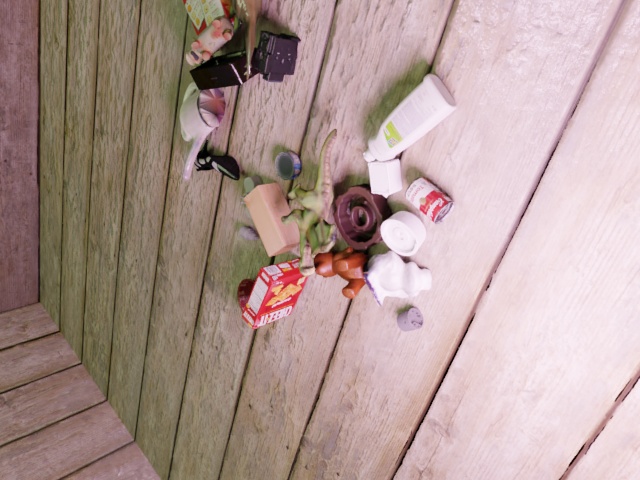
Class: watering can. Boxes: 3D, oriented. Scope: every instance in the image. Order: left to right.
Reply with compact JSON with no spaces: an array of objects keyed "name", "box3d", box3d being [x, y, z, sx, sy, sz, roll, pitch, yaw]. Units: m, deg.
[{"name":"watering can","box3d":[-0.414,-0.391,1.765,0.104,0.351,0.222,7,-15,-41]}]

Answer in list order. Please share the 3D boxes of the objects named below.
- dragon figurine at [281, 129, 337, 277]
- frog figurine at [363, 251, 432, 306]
[{"name":"dragon figurine","box3d":[0.004,-0.070,1.383,0.122,0.401,0.248,2,38,-26]},{"name":"frog figurine","box3d":[0.201,0.089,1.321,0.159,0.136,0.124,-19,15,11]}]
